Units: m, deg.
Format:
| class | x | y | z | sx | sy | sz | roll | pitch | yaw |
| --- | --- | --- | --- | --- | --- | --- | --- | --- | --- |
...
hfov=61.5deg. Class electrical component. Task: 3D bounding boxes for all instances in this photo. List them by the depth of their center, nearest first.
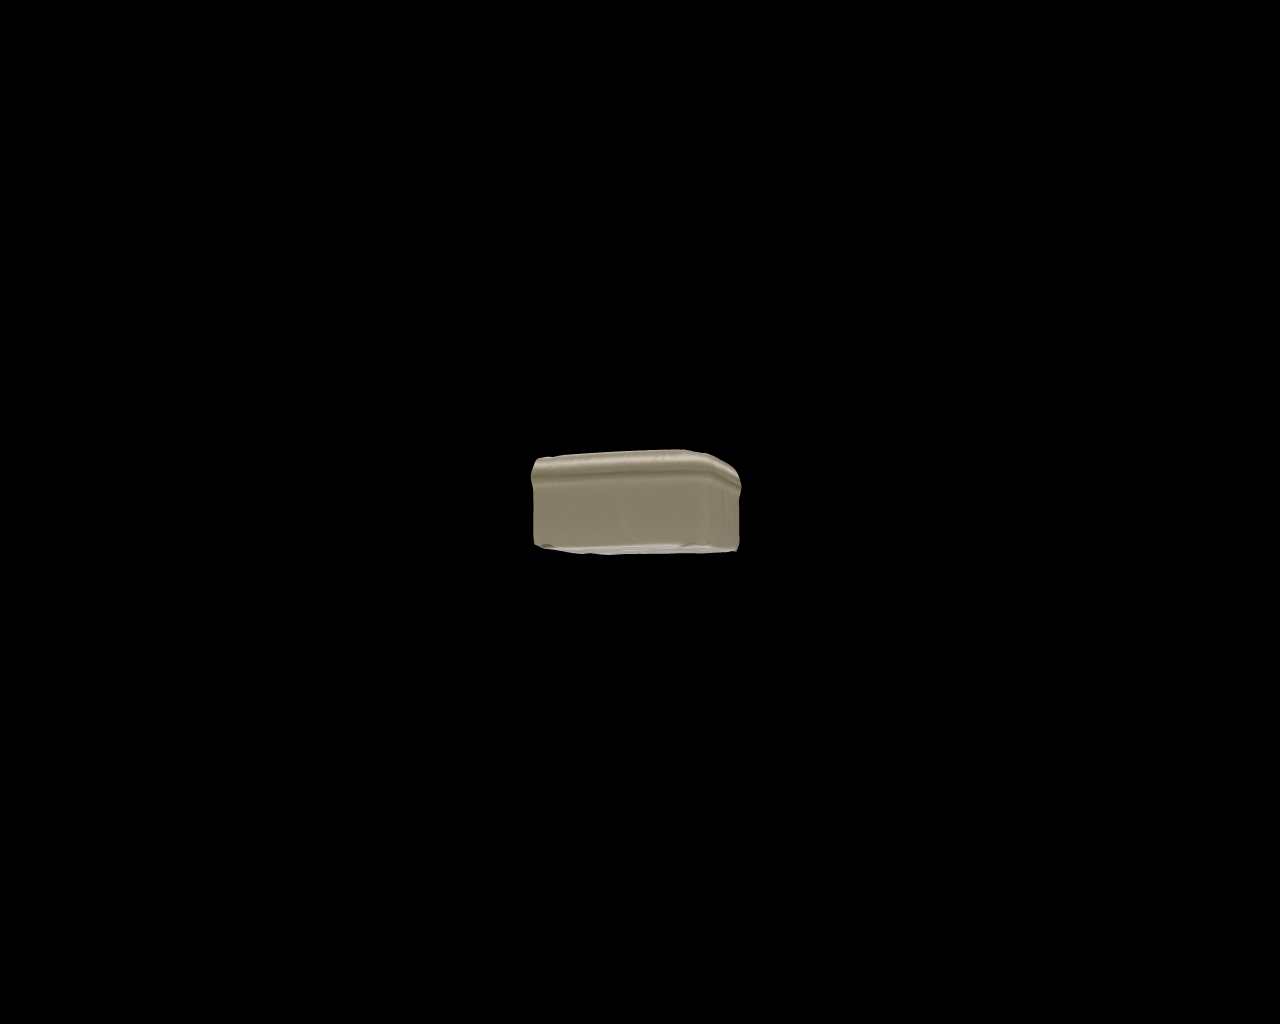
| class | x | y | z | sx | sy | sz | roll | pitch | yaw |
| --- | --- | --- | --- | --- | --- | --- | --- | --- | --- |
| electrical component | 0.001 | -0.003 | 0.650 | 0.109 | 0.056 | 0.109 | -1 | -5 | 15 |
